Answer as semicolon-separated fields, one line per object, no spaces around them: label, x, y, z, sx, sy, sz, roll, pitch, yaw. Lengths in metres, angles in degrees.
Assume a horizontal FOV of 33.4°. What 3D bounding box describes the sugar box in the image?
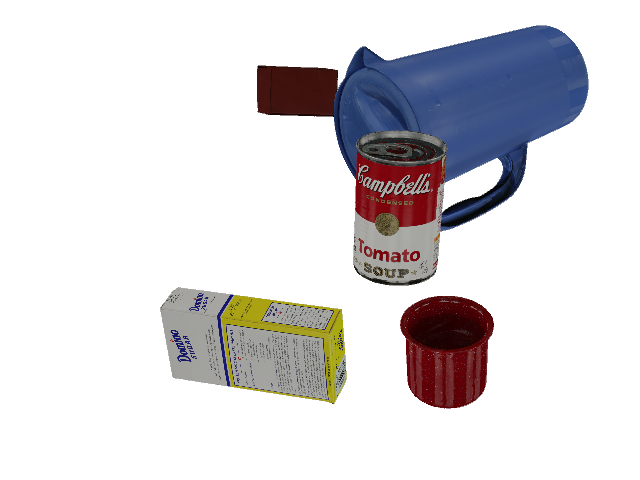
sugar box;-0.065;0.102;1.053;0.176;0.093;0.048;9;35;18

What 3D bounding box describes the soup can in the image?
soup can;0.059;-0.025;0.814;0.068;0.102;0.068;1;26;-1

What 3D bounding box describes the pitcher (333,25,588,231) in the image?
pitcher;0.147;-0.122;1.043;0.242;0.149;0.145;-21;44;-30

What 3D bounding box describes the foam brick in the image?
foam brick;-0.025;-0.161;1.153;0.078;0.051;0.053;-1;11;-18

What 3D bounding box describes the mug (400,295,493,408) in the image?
mug;0.135;0.110;1.092;0.093;0.081;0.117;17;39;29
